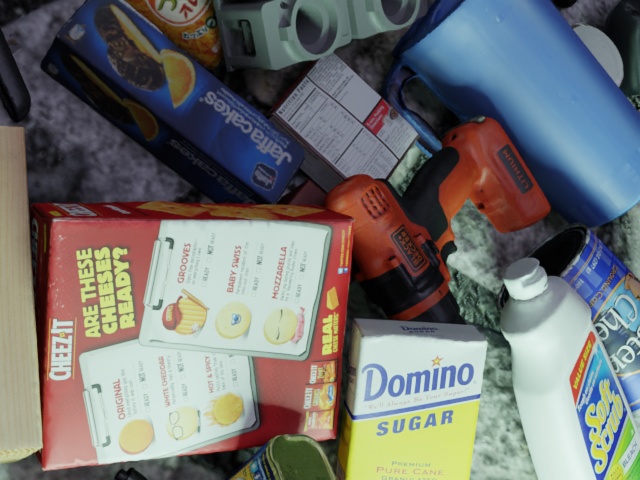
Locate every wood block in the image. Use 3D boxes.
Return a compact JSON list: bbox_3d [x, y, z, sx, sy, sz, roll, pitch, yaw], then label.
[{"bbox_3d":[-0.236,0.038,0.678,0.090,0.090,0.206,0,73,-28],"label":"wood block"}]

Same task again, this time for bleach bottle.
[{"bbox_3d":[0.193,0.129,0.834,0.102,0.068,0.251,-42,118,-34],"label":"bleach bottle"}]

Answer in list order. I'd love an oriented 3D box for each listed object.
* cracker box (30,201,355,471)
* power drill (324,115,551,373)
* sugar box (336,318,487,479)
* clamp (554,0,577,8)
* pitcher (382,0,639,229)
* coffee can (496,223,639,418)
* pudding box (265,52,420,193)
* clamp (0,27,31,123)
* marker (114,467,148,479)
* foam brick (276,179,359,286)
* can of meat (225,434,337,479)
[{"bbox_3d":[-0.088,0.058,0.729,0.213,0.072,0.164,-1,101,-28],"label":"cracker box"},{"bbox_3d":[0.106,0.000,0.839,0.187,0.057,0.184,-40,101,-40],"label":"power drill"},{"bbox_3d":[0.062,0.148,0.767,0.093,0.048,0.176,3,103,-9],"label":"sugar box"},{"bbox_3d":[0.215,-0.257,0.991,0.120,0.171,0.039,38,104,-15],"label":"clamp"},{"bbox_3d":[0.181,-0.119,0.937,0.242,0.149,0.144,45,44,-12],"label":"pitcher"},{"bbox_3d":[0.235,0.069,0.907,0.140,0.103,0.102,44,59,-9],"label":"coffee can"},{"bbox_3d":[0.016,-0.090,0.883,0.113,0.039,0.090,41,60,-8],"label":"pudding box"},{"bbox_3d":[-0.265,-0.190,0.765,0.164,0.036,0.210,21,71,-22],"label":"clamp"},{"bbox_3d":[-0.092,0.196,0.742,0.121,0.020,0.020,38,60,-12],"label":"marker"},{"bbox_3d":[-0.005,0.001,0.833,0.078,0.053,0.051,41,60,-12],"label":"foam brick"},{"bbox_3d":[-0.027,0.193,0.719,0.057,0.084,0.102,8,47,-44],"label":"can of meat"}]
